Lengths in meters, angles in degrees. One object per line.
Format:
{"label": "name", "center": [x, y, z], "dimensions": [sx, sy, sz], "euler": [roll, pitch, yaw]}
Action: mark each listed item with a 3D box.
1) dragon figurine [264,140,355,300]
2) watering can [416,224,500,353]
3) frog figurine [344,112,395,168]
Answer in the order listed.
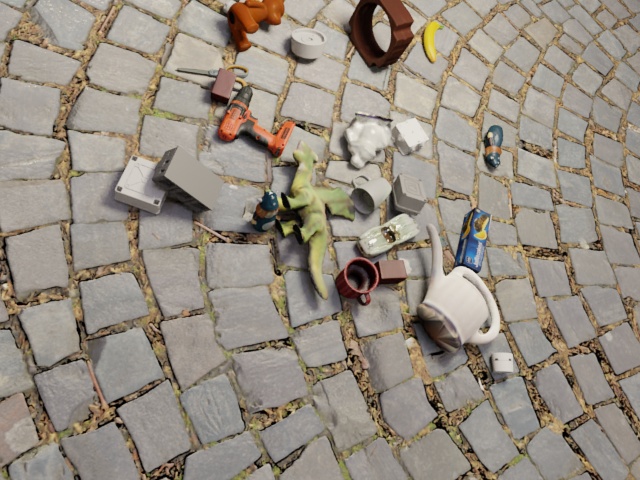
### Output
{"label": "dragon figurine", "center": [0.004, -0.068, 1.353], "dimensions": [0.245, 0.120, 0.412], "euler": [-21, 84, -35]}
{"label": "watering can", "center": [0.337, 0.143, 1.360], "dimensions": [0.227, 0.102, 0.348], "euler": [-37, 89, -29]}
{"label": "frog figurine", "center": [0.137, -0.288, 1.508], "dimensions": [0.137, 0.124, 0.158], "euler": [8, 101, -26]}
